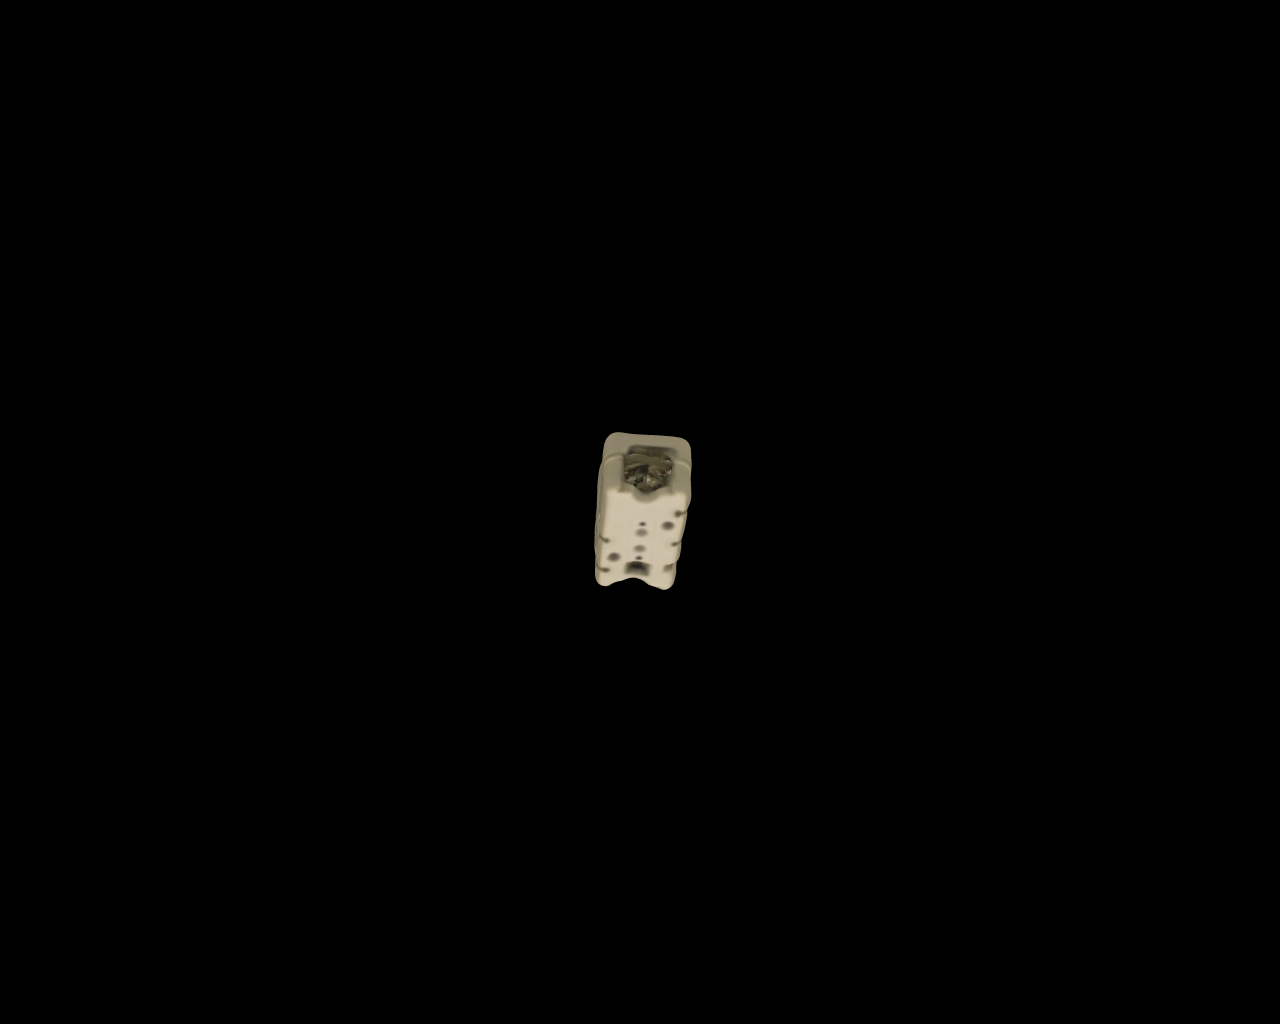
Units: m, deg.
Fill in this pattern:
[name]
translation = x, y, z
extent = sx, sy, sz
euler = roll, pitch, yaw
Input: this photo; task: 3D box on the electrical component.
[electrical component]
translation = 0.001, -0.003, 0.650
extent = 0.050, 0.056, 0.089
euler = 4, -43, -4
